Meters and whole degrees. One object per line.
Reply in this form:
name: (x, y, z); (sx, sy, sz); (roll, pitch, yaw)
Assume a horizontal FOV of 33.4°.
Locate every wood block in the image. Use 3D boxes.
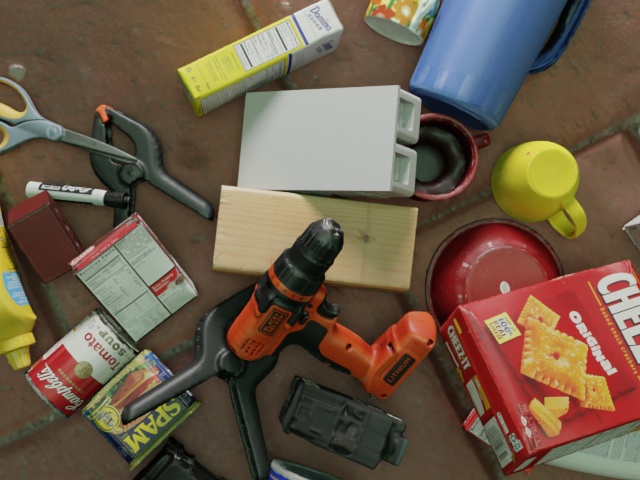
wood block: (-0.007, 0.002, 1.143); (0.206, 0.090, 0.091); (7, 85, -3)

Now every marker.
marker: (-0.258, -0.048, 1.145); (0.121, 0.020, 0.020); (7, 86, 16)

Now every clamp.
clamp: (-0.091, 0.143, 1.124); (0.164, 0.036, 0.209); (34, 63, -10)
clamp: (-0.206, -0.062, 1.160); (0.120, 0.039, 0.171); (-35, 85, -2)

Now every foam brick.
foam brick: (-0.290, -0.003, 1.129); (0.051, 0.053, 0.078); (-30, 116, -6)

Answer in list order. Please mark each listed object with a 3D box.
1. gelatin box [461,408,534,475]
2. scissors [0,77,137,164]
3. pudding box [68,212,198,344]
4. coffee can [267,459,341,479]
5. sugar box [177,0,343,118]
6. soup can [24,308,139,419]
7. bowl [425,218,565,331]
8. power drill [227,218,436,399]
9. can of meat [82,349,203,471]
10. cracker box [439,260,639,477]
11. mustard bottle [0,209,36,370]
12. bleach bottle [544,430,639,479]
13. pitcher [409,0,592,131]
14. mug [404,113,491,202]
gelatin box: (0.212, 0.202, 1.175); (0.089, 0.030, 0.073); (35, 86, 0)
scissors: (-0.302, -0.103, 1.151); (0.202, 0.016, 0.096); (35, 92, 9)
pudding box: (-0.196, 0.041, 1.131); (0.090, 0.039, 0.113); (-37, 118, -4)
coffee can: (-0.025, 0.314, 1.117); (0.103, 0.103, 0.140); (19, 86, -3)
sugar box: (-0.064, -0.195, 1.149); (0.176, 0.093, 0.048); (-29, 89, -6)
soup can: (-0.251, 0.130, 1.131); (0.102, 0.068, 0.068); (-43, 90, -6)
bowl: (0.199, 0.054, 1.171); (0.162, 0.055, 0.162); (0, 86, -4)
power drill: (0.023, 0.076, 1.088); (0.187, 0.057, 0.185); (26, 122, -19)
can of meat: (-0.191, 0.179, 1.138); (0.102, 0.057, 0.084); (-43, 88, -5)
cracker box: (0.252, 0.123, 1.075); (0.213, 0.072, 0.164); (-13, 65, -20)
mustard bottle: (-0.340, 0.043, 1.115); (0.058, 0.096, 0.191); (-19, 88, -6)
bleach bottle: (0.328, 0.215, 1.128); (0.251, 0.068, 0.102); (16, 82, -1)
pitcher: (0.201, -0.242, 1.160); (0.149, 0.145, 0.243); (25, 89, 10)
mug: (0.130, -0.090, 1.161); (0.117, 0.081, 0.093); (-24, 88, -5)
